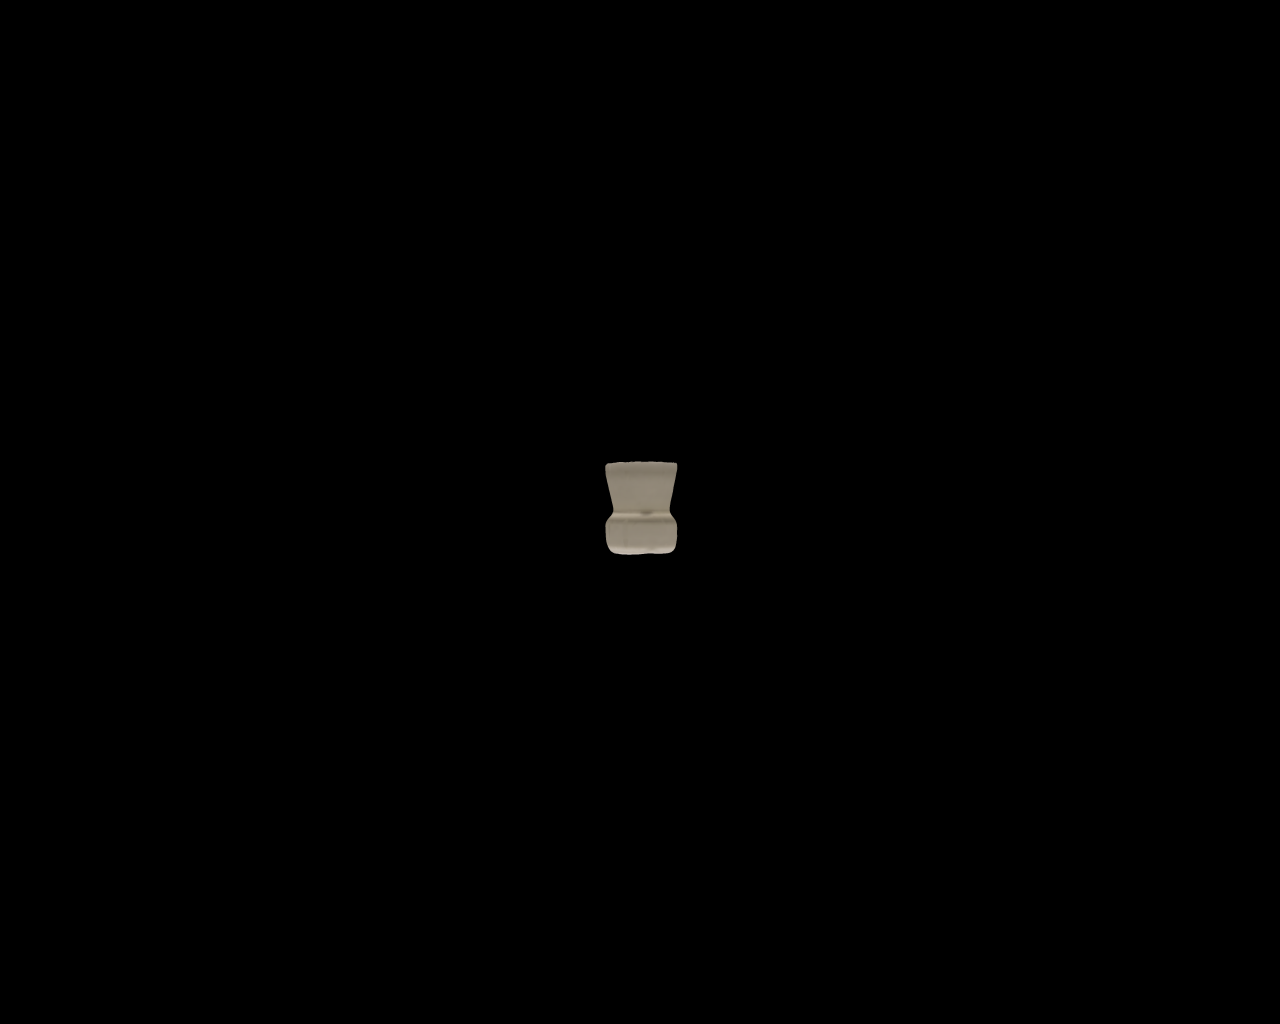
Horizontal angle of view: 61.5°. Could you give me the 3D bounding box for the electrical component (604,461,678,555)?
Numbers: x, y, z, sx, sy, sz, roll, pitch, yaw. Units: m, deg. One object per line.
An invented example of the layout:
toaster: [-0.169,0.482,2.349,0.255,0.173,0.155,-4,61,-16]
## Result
electrical component: [0.001,-0.003,0.650,0.045,0.055,0.045,0,0,0]
